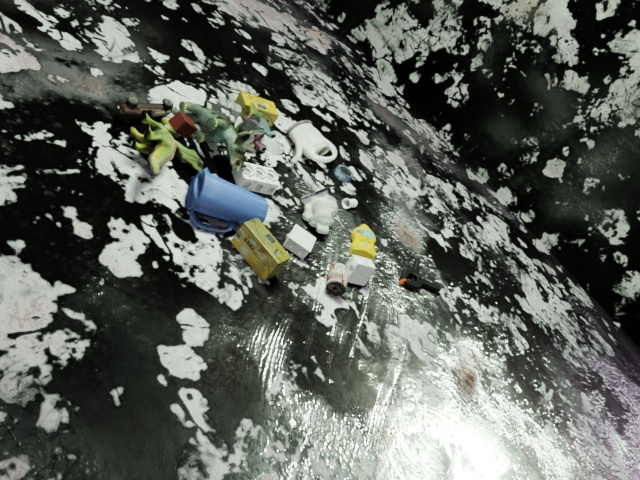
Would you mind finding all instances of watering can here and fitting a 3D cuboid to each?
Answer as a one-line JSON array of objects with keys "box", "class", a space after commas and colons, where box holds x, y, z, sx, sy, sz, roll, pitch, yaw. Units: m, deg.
[{"box": [-0.061, -0.411, 2.193, 0.350, 0.227, 0.102, -18, -27, -53], "class": "watering can"}]

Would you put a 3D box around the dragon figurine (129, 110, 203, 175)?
[{"box": [-0.470, -0.288, 1.642, 0.241, 0.120, 0.419, 20, 31, -42], "class": "dragon figurine"}]

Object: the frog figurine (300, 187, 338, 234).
[{"box": [0.006, -0.095, 1.895, 0.138, 0.161, 0.121, -15, -13, -21], "class": "frog figurine"}]
